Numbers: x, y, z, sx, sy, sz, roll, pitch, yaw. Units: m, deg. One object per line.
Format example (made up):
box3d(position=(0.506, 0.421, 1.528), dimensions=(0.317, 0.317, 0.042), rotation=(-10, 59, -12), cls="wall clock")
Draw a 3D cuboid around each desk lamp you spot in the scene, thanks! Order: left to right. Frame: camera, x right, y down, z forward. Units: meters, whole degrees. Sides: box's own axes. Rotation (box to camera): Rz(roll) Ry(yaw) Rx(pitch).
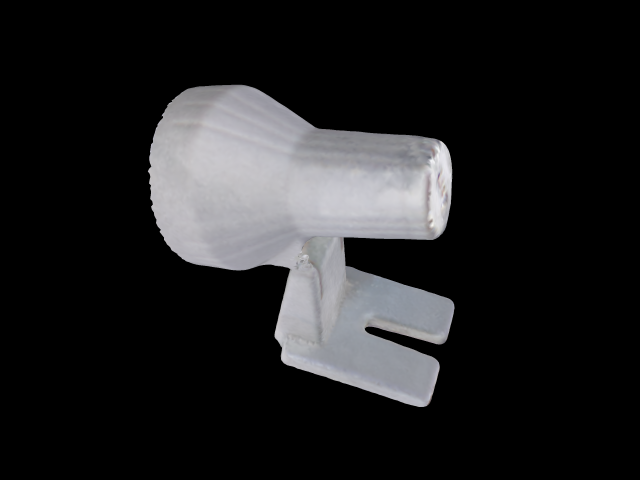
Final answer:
box3d(position=(0.004, 0.001, 0.400), dimensions=(0.203, 0.214, 0.118), rotation=(15, 55, 12), cls="desk lamp")
